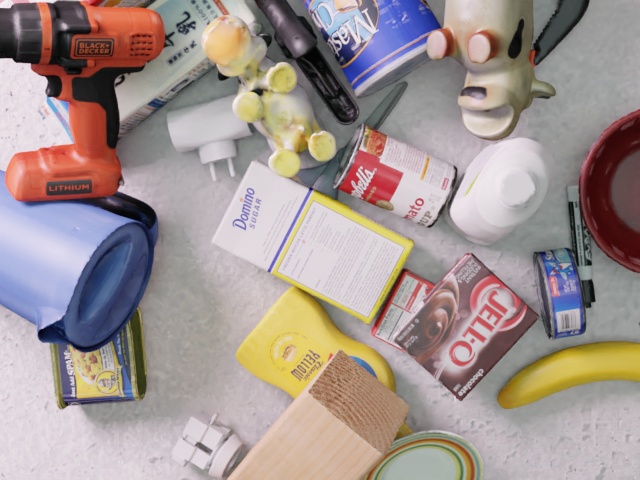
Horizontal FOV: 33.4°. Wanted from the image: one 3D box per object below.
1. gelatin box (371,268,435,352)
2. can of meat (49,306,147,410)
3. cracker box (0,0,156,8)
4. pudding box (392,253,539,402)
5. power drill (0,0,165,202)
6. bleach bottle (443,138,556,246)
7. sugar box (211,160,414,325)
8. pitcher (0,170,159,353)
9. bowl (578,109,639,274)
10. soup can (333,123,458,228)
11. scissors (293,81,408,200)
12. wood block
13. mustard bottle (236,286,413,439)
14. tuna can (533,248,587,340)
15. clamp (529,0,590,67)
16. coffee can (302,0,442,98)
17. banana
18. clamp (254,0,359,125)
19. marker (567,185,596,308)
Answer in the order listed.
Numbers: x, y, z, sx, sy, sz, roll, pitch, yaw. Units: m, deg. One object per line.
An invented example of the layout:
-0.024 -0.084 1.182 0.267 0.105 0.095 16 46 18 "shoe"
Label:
0.105 0.080 1.056 0.089 0.030 0.073 27 96 2 "gelatin box"
-0.223 0.117 1.080 0.084 0.057 0.102 -5 93 4 "can of meat"
-0.185 -0.255 1.001 0.214 0.164 0.072 -34 92 7 "cracker box"
0.138 0.082 1.018 0.090 0.039 0.113 42 95 -1 "pudding box"
-0.236 -0.122 0.942 0.184 0.057 0.188 -4 132 -24 "power drill"
0.157 -0.039 0.933 0.068 0.250 0.102 33 96 3 "bleach bottle"
-0.007 0.001 1.042 0.176 0.048 0.093 28 97 2 "sugar box"
-0.286 -0.004 1.036 0.243 0.149 0.145 24 93 19 "pitcher"
0.324 -0.046 1.013 0.162 0.055 0.162 0 93 6 "bowl"
0.072 -0.061 1.025 0.102 0.068 0.068 23 95 -7 "soup can"
0.003 -0.083 1.064 0.096 0.016 0.202 24 96 1 "scissors"
-0.018 0.215 1.011 0.090 0.090 0.206 39 119 2 "wood block"
0.016 0.139 1.055 0.191 0.058 0.096 40 103 2 "mustard bottle"
0.227 0.051 1.014 0.034 0.086 0.086 -10 92 5 "tuna can"
0.206 -0.272 1.021 0.164 0.036 0.210 16 97 4 "clamp"
0.045 -0.220 1.009 0.103 0.102 0.140 -30 90 7 "coffee can"
0.273 0.133 1.038 0.198 0.037 0.069 0 92 6 "banana"
-0.024 -0.193 1.004 0.039 0.120 0.171 -33 60 -2 "clamp"
0.255 0.007 1.042 0.020 0.020 0.121 -5 93 6 "marker"
